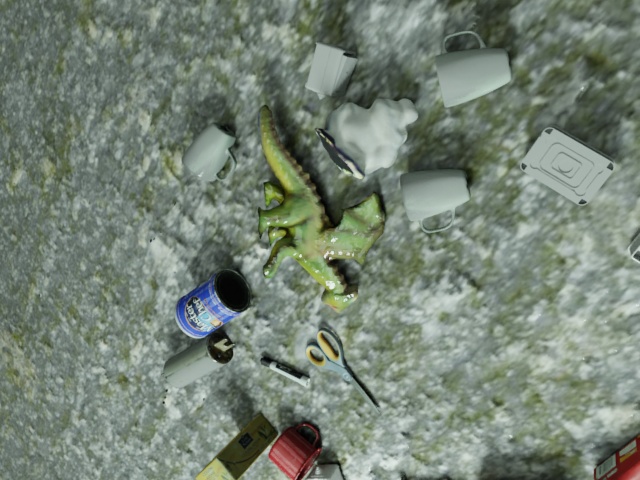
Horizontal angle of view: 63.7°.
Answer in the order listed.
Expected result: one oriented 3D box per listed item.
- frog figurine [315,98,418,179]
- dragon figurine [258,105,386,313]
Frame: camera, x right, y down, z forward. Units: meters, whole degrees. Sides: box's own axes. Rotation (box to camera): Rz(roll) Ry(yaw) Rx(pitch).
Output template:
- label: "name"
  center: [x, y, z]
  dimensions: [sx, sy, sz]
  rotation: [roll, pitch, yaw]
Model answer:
- label: "frog figurine"
  center: [0.087, -0.191, 0.896]
  dimensions: [0.160, 0.121, 0.139]
  rotation: [-41, 71, -7]
- label: "dragon figurine"
  center: [0.003, -0.049, 0.975]
  dimensions: [0.243, 0.124, 0.405]
  rotation: [0, 104, 9]
